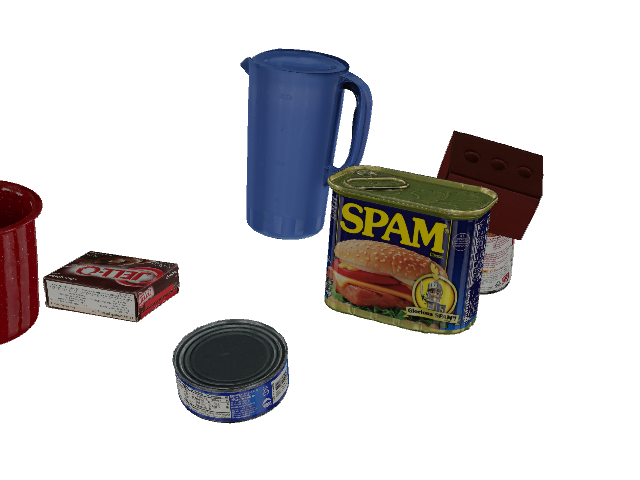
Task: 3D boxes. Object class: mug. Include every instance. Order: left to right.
[{"bbox_3d":[-0.229,0.018,0.663,0.117,0.081,0.093,-16,31,-36],"label":"mug"}]

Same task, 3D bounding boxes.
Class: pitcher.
[{"bbox_3d":[-0.029,-0.127,1.427,0.144,0.243,0.149,-4,24,-22],"label":"pitcher"}]

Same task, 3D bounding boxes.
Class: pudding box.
[{"bbox_3d":[-0.218,0.047,1.116,0.114,0.039,0.090,6,18,20],"label":"pudding box"}]

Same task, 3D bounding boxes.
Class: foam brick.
[{"bbox_3d":[0.134,-0.044,0.855,0.078,0.051,0.053,15,44,-2],"label":"foam brick"}]

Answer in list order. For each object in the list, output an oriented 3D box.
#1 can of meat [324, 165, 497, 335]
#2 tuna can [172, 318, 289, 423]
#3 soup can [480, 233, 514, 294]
[{"bbox_3d":[0.053,0.006,0.665,0.102,0.084,0.057,13,22,23],"label":"can of meat"},{"bbox_3d":[-0.066,0.097,0.799,0.086,0.034,0.086,-2,32,1],"label":"tuna can"},{"bbox_3d":[0.171,-0.003,1.122,0.068,0.102,0.068,-1,36,1],"label":"soup can"}]
